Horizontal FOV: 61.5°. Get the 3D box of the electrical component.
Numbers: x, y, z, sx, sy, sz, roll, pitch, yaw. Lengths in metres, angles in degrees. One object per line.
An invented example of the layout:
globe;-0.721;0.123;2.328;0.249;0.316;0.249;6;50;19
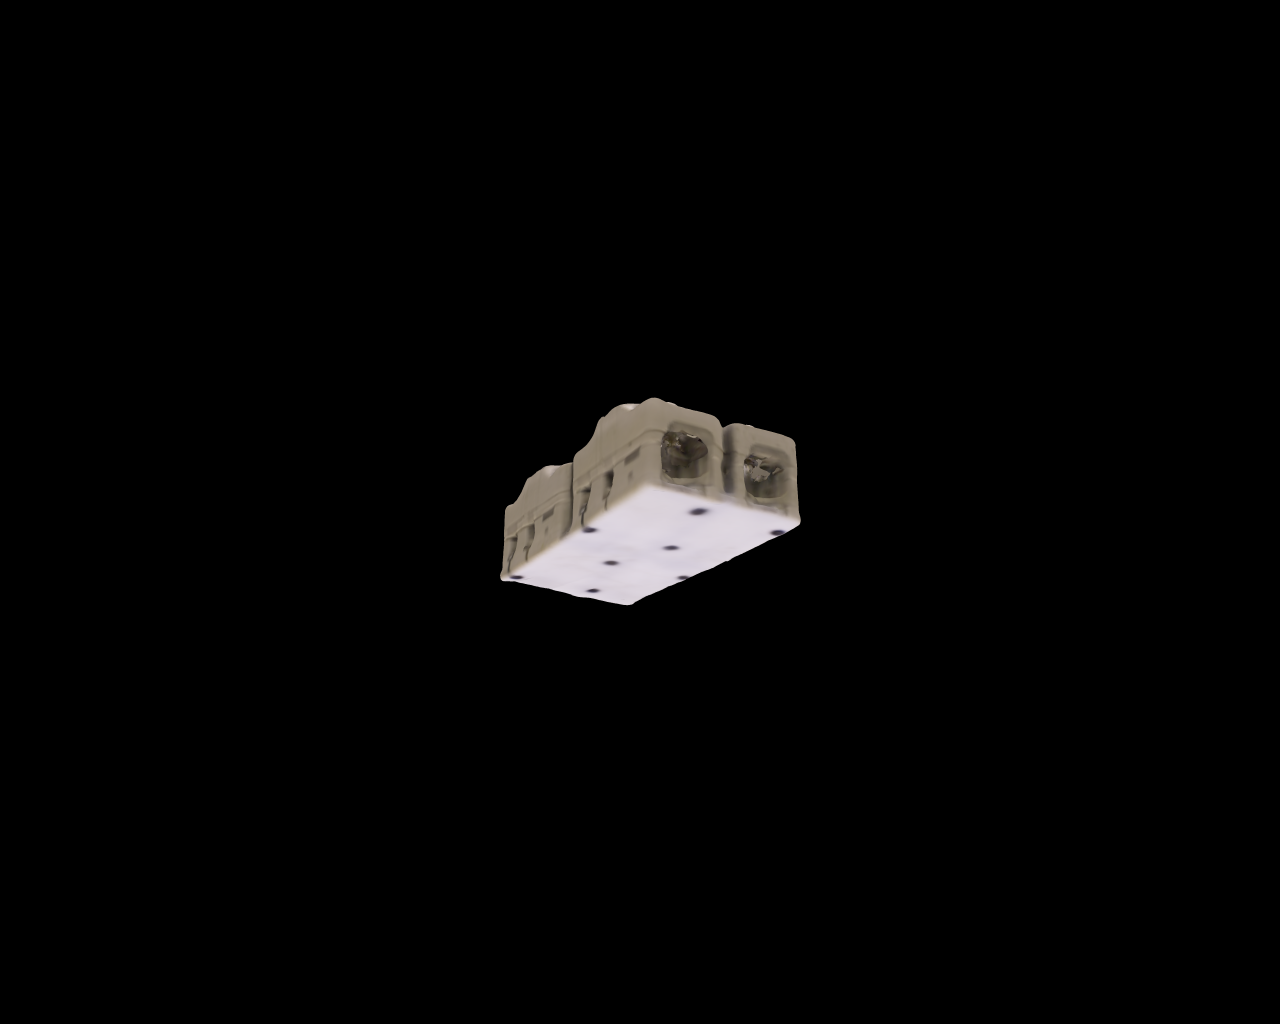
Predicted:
electrical component;0.001;-0.003;0.650;0.105;0.060;0.186;13;-26;-29
